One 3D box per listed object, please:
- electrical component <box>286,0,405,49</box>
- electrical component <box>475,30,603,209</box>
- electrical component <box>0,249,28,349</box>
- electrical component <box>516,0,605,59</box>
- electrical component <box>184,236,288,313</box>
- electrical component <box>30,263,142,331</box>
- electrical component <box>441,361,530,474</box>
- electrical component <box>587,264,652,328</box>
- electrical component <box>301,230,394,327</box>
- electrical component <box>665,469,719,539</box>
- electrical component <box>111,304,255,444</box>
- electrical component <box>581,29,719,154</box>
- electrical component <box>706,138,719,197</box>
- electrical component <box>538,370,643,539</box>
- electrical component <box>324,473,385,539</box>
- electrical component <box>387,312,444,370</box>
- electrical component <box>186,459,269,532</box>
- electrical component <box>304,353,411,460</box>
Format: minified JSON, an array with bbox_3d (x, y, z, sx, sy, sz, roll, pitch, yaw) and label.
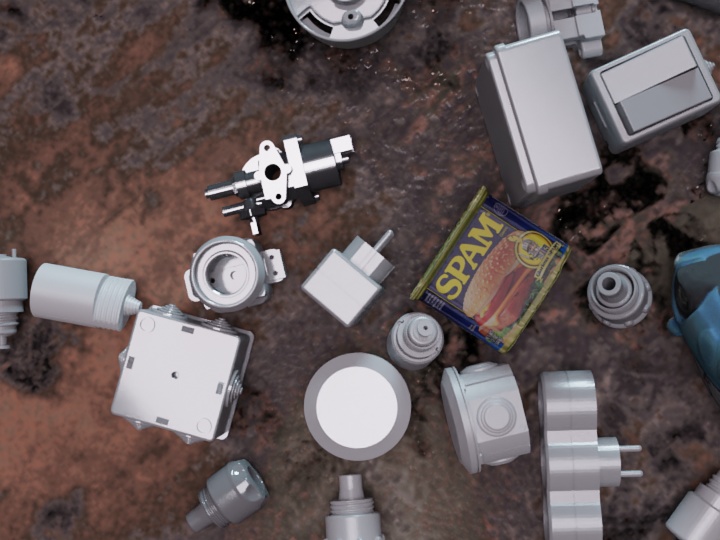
[{"bbox_3d":[-0.009,-0.221,0.827,0.099,0.064,0.099,0,88,4],"label":"electrical component"},{"bbox_3d":[0.129,-0.107,0.792,0.056,0.108,0.108,-16,87,1],"label":"electrical component"},{"bbox_3d":[-0.284,0.023,0.851,0.040,0.040,0.078,-2,88,4],"label":"electrical component"},{"bbox_3d":[0.152,-0.192,0.825,0.055,0.048,0.066,-11,87,-4],"label":"electrical component"},{"bbox_3d":[-0.099,0.004,0.830,0.078,0.057,0.058,-14,87,3],"label":"electrical component"},{"bbox_3d":[-0.212,0.023,0.844,0.081,0.043,0.043,10,89,4],"label":"electrical component"},{"bbox_3d":[0.092,0.108,0.803,0.051,0.080,0.080,-13,87,-2],"label":"electrical component"},{"bbox_3d":[0.191,0.016,0.804,0.048,0.062,0.048,-5,76,21],"label":"electrical component"},{"bbox_3d":[0.000,0.000,0.819,0.047,0.066,0.076,40,91,4],"label":"electrical component"},{"bbox_3d":[0.264,0.178,0.807,0.040,0.040,0.078,35,90,4],"label":"electrical component"},{"bbox_3d":[-0.138,0.080,0.834,0.100,0.048,0.099,15,89,5],"label":"electrical component"},{"bbox_3d":[0.225,-0.137,0.810,0.096,0.061,0.061,-24,86,3],"label":"electrical component"},{"bbox_3d":[0.283,-0.087,0.818,0.035,0.035,0.061,7,86,4],"label":"electrical component"},{"bbox_3d":[0.175,0.144,0.808,0.074,0.052,0.138,-2,88,4],"label":"electrical component"},{"bbox_3d":[-0.006,0.188,0.825,0.048,0.048,0.062,-4,81,4],"label":"electrical component"},{"bbox_3d":[0.043,0.051,0.811,0.040,0.078,0.040,1,76,-5],"label":"electrical component"},{"bbox_3d":[-0.105,0.178,0.832,0.062,0.043,0.043,-36,86,3],"label":"electrical component"},{"bbox_3d":[0.000,0.103,0.823,0.080,0.051,0.080,0,88,4],"label":"electrical component"}]
